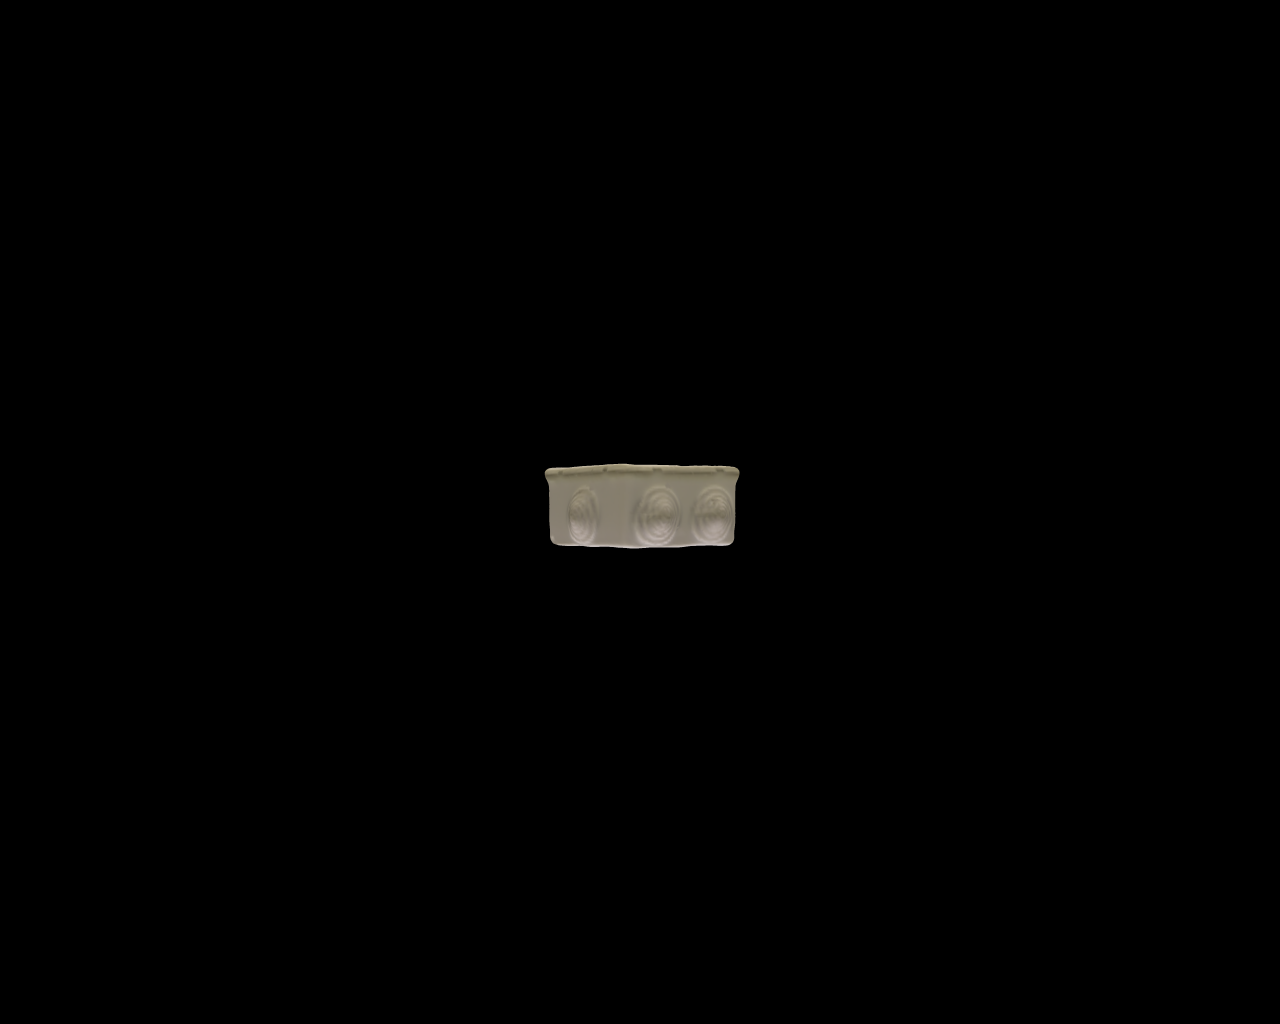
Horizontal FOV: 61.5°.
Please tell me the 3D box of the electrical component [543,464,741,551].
[{"bbox_3d":[0.001,-0.003,0.650,0.100,0.048,0.099,0,0,-37],"label":"electrical component"}]
